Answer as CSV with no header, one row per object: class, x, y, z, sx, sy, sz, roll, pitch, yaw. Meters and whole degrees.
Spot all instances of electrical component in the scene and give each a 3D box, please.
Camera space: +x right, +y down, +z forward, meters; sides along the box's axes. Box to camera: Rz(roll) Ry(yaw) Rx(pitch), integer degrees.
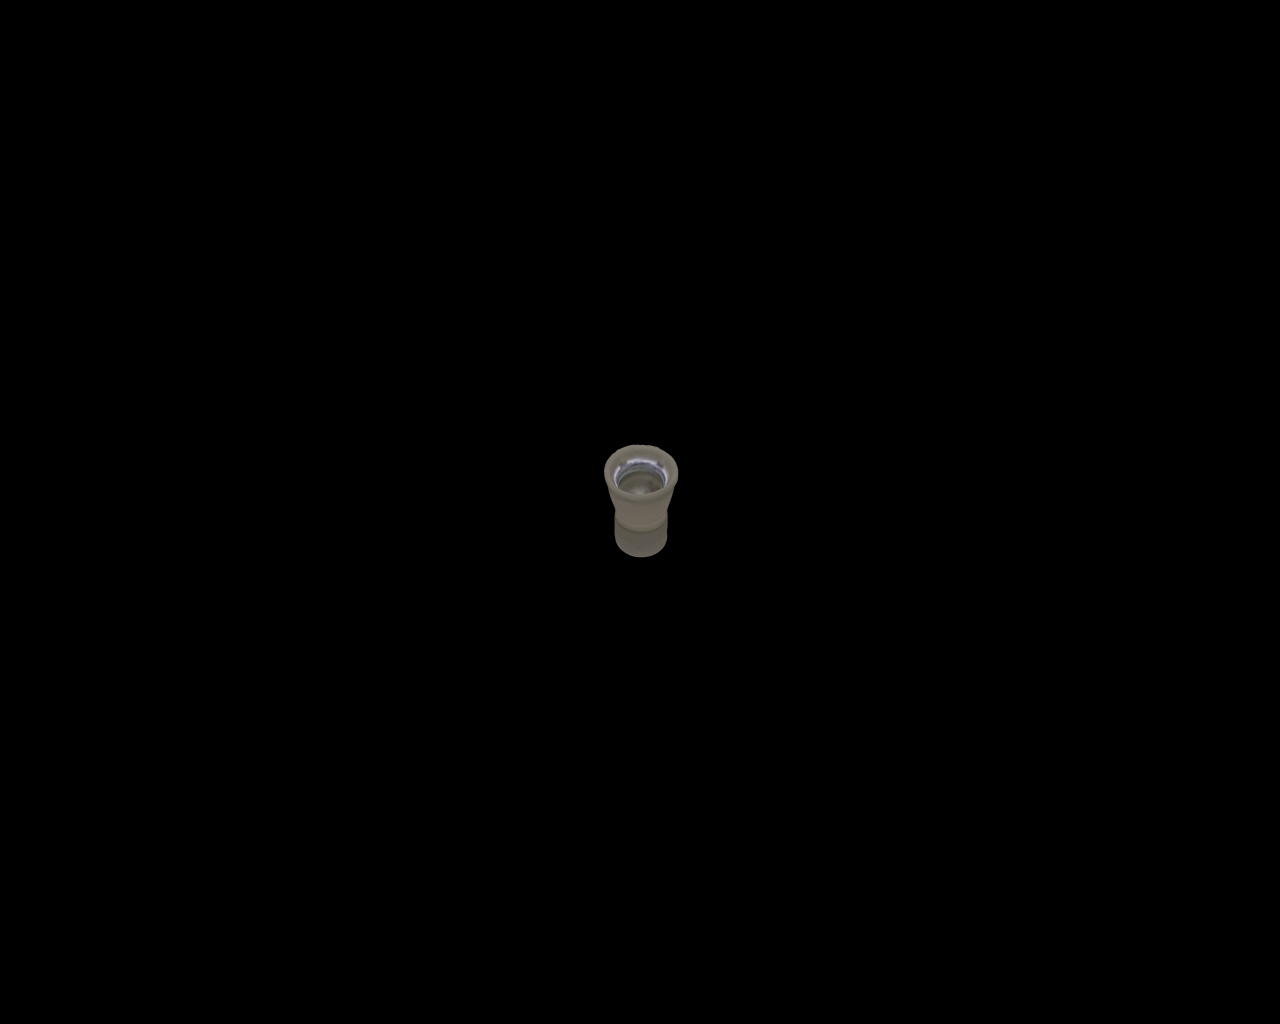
electrical component,0.001,-0.003,0.650,0.044,0.044,0.065,0,-45,0
